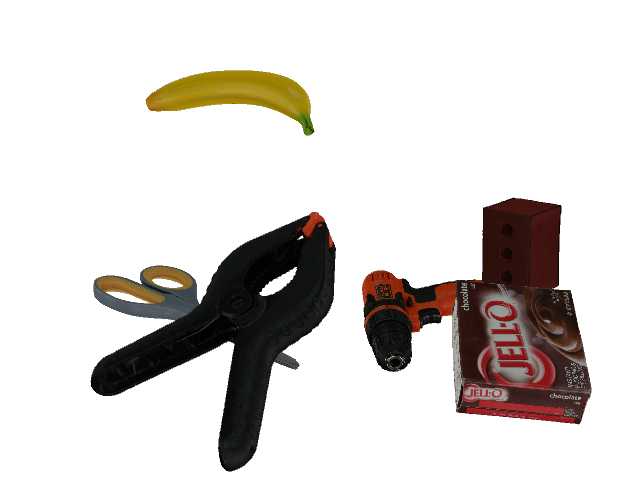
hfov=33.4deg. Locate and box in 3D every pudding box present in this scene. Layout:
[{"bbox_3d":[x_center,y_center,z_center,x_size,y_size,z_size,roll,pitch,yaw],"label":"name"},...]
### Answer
[{"bbox_3d":[0.142,0.080,0.780,0.090,0.039,0.113,6,35,0],"label":"pudding box"}]

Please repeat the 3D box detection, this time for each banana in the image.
[{"bbox_3d":[-0.091,-0.158,1.160,0.198,0.037,0.069,9,43,18],"label":"banana"}]

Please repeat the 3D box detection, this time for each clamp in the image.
[{"bbox_3d":[-0.041,0.055,0.629,0.120,0.171,0.039,34,-21,32],"label":"clamp"}]

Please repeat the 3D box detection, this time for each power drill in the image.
[{"bbox_3d":[0.142,0.084,1.207,0.187,0.057,0.184,-4,27,-1],"label":"power drill"}]

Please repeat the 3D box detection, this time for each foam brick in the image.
[{"bbox_3d":[0.181,0.006,0.961,0.053,0.078,0.051,12,22,42],"label":"foam brick"}]

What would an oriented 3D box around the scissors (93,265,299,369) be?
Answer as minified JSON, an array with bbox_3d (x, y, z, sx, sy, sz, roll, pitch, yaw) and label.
[{"bbox_3d":[-0.093,0.058,0.888,0.202,0.016,0.096,15,23,18],"label":"scissors"}]
